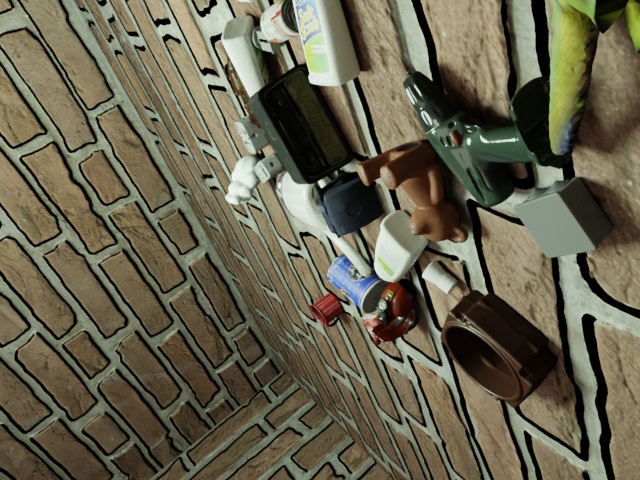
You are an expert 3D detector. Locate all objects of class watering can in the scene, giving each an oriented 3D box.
[{"bbox_3d":[0.004,-0.065,1.289,0.225,0.105,0.342,19,140,60],"label":"watering can"}]

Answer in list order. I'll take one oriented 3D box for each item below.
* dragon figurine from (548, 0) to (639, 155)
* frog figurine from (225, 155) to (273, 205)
[{"bbox_3d":[0.228,-0.286,0.483,0.401,0.123,0.247,94,155,-57],"label":"dragon figurine"},{"bbox_3d":[-0.230,-0.182,1.558,0.138,0.161,0.120,25,144,52],"label":"frog figurine"}]
